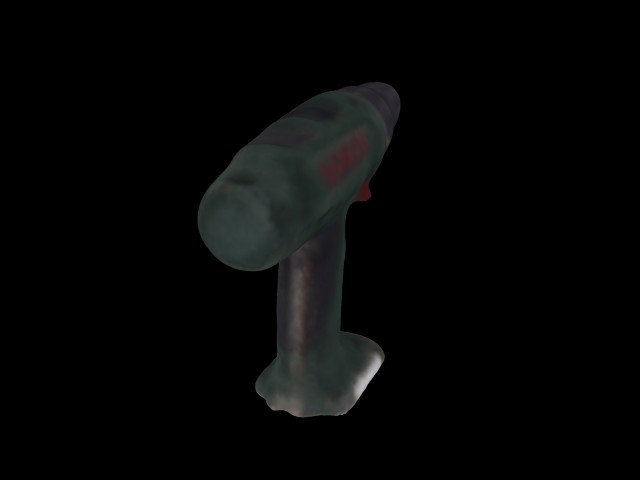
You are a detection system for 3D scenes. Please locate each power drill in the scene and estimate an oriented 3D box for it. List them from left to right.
[{"bbox_3d":[0.004,0.001,0.400,0.075,0.208,0.230,8,20,23],"label":"power drill"}]
